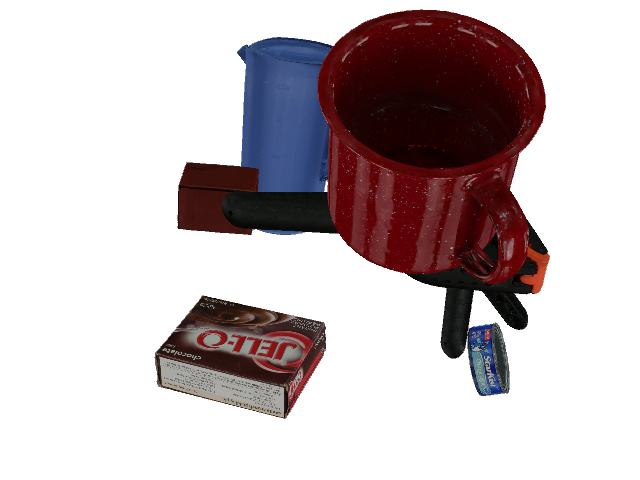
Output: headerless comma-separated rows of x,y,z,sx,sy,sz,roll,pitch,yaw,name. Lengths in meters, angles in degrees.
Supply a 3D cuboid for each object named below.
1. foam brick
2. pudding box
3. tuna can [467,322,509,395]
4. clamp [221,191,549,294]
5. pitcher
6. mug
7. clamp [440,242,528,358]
-0.103,-0.043,1.082,0.078,0.051,0.053,5,31,1,foam brick
-0.062,0.091,0.851,0.114,0.039,0.090,9,30,17,pudding box
0.203,0.144,1.286,0.034,0.086,0.086,-10,-3,17,tuna can
0.050,-0.020,0.708,0.210,0.036,0.164,36,59,27,clamp
-0.032,-0.132,1.381,0.144,0.243,0.149,-3,25,-22,pitcher
0.051,-0.030,0.460,0.093,0.117,0.081,-26,-31,-18,mug
0.139,0.028,1.028,0.039,0.171,0.120,-16,9,43,clamp
